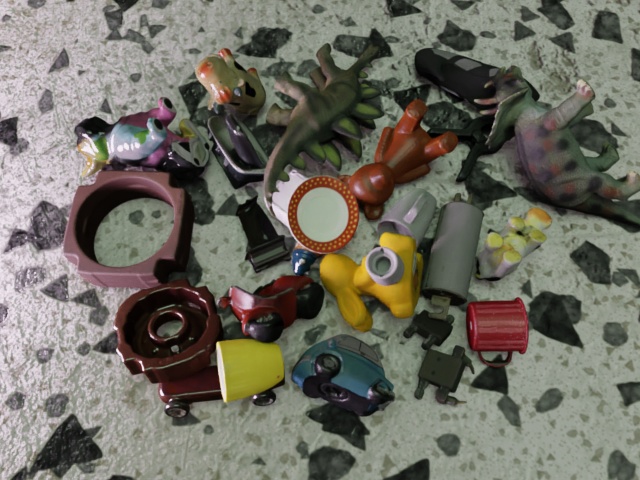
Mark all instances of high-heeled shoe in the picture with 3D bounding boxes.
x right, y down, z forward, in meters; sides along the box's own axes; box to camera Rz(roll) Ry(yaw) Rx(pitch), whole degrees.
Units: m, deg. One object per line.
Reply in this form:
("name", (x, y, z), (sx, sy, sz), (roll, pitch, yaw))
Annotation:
("high-heeled shoe", (0.315, -0.333, 1.100), (0.249, 0.086, 0.145), (10, 36, -14))

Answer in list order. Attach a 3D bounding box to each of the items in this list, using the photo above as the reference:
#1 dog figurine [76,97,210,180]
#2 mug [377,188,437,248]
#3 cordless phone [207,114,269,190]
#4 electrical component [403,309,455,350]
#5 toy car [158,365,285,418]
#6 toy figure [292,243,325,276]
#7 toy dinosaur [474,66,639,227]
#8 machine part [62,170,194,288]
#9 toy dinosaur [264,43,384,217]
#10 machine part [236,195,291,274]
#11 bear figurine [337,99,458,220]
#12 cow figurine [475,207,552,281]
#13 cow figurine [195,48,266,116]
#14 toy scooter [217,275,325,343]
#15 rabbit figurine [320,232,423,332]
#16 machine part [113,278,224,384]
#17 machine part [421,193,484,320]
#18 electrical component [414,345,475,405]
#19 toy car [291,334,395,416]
("dog figurine", (-0.343, -0.166, 1.008), (0.219, 0.191, 0.108), (-18, 46, 24))
("mug", (0.163, -0.047, 0.951), (0.081, 0.109, 0.107), (31, 59, 12))
("cordless phone", (-0.158, -0.187, 0.967), (0.089, 0.184, 0.147), (-30, 71, -6))
("electrical component", (0.185, 0.145, 0.899), (0.063, 0.021, 0.094), (32, 45, 28))
("toy car", (-0.157, 0.230, 0.864), (0.202, 0.053, 0.089), (-6, 47, -3))
("toy figure", (-0.001, -0.001, 0.954), (0.154, 0.064, 0.058), (-48, 39, -12))
("toy dinosaur", (0.433, -0.143, 0.970), (0.192, 0.131, 0.404), (-29, 93, 23))
("machine part", (-0.333, -0.018, 0.953), (0.201, 0.087, 0.201), (1, 66, 1))
("toy dinosaur", (0.001, -0.230, 1.007), (0.199, 0.105, 0.471), (33, 62, 11))
("machine part", (-0.111, -0.012, 0.973), (0.084, 0.039, 0.139), (-23, 71, -3))
("bear figurine", (0.133, -0.139, 0.975), (0.196, 0.132, 0.120), (-43, 91, -22))
("cow figurine", (0.339, 0.011, 0.937), (0.167, 0.098, 0.068), (-31, 63, -31))
("cow figurine", (-0.167, -0.287, 1.009), (0.085, 0.195, 0.127), (-32, 75, 16))
("toy scooter", (-0.087, 0.102, 0.881), (0.135, 0.075, 0.184), (12, 22, 30))
("rabbit figurine", (0.080, 0.073, 0.911), (0.173, 0.121, 0.162), (6, 77, 18))
("machine part", (-0.244, 0.146, 0.875), (0.179, 0.056, 0.179), (-1, 47, 2))
("machine part", (0.232, 0.023, 0.932), (0.079, 0.079, 0.243), (15, 67, 7))
("electrical component", (0.205, 0.219, 0.871), (0.078, 0.045, 0.102), (6, 61, 34))
("toy car", (0.043, 0.203, 0.849), (0.162, 0.109, 0.103), (21, 51, 0))
